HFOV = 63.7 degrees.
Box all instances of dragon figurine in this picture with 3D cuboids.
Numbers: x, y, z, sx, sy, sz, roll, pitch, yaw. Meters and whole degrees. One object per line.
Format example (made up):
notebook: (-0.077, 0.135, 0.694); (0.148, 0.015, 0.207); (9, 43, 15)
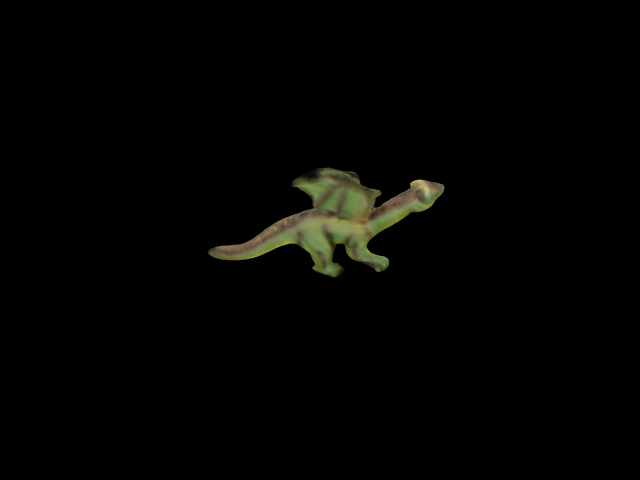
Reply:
dragon figurine: (0.003, -0.043, 0.850); (0.410, 0.125, 0.237); (-5, -36, -4)
